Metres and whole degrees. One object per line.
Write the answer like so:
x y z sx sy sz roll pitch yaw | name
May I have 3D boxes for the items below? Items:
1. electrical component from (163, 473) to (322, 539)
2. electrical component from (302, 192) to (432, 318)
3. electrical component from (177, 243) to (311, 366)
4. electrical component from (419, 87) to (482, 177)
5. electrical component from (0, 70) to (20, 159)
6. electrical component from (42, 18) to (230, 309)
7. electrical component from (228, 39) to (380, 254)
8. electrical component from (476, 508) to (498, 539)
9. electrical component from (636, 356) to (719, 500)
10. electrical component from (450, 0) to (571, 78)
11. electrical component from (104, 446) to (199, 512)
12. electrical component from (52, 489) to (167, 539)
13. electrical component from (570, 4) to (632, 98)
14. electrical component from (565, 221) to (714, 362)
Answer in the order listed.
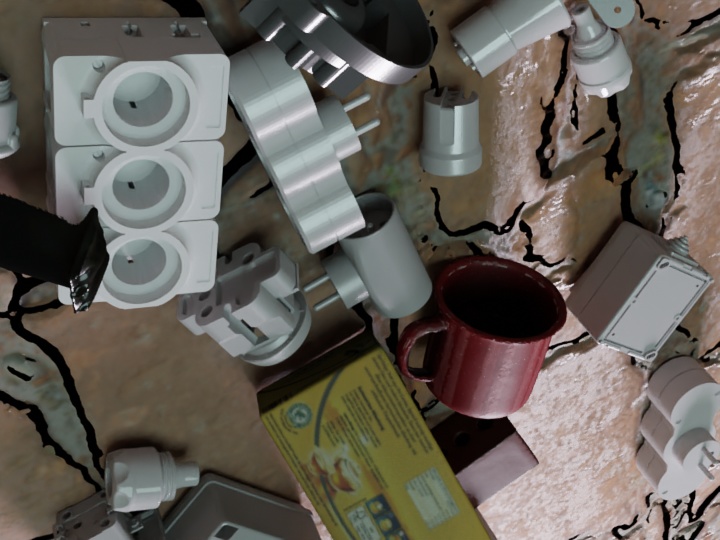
-0.100 0.220 0.812 0.109 0.056 0.108 29 108 -37 | electrical component
0.000 0.000 0.709 0.079 0.043 0.077 -30 130 -3 | electrical component
-0.067 0.025 0.685 0.078 0.058 0.057 -25 132 19 | electrical component
0.057 -0.087 0.677 0.040 0.040 0.046 -12 122 -17 | electrical component
-0.199 -0.090 0.555 0.048 0.048 0.062 1 115 -25 | electrical component
-0.126 -0.058 0.598 0.089 0.061 0.150 -5 125 -21 | electrical component
-0.024 -0.079 0.636 0.074 0.052 0.138 -28 130 -4 | electrical component
0.052 0.237 0.880 0.057 0.078 0.113 11 118 -34 | electrical component
0.283 0.149 0.925 0.052 0.073 0.138 -14 128 -15 | electrical component
0.088 -0.147 0.647 0.065 0.044 0.044 -35 130 8 | electrical component
-0.144 0.144 0.747 0.062 0.043 0.043 -1 123 -26 | electrical component
-0.182 0.194 0.766 0.081 0.042 0.063 -27 128 -6 | electrical component
0.150 -0.141 0.683 0.035 0.035 0.061 -34 128 1 | electrical component
0.208 0.009 0.799 0.062 0.061 0.096 19 113 -33 | electrical component
